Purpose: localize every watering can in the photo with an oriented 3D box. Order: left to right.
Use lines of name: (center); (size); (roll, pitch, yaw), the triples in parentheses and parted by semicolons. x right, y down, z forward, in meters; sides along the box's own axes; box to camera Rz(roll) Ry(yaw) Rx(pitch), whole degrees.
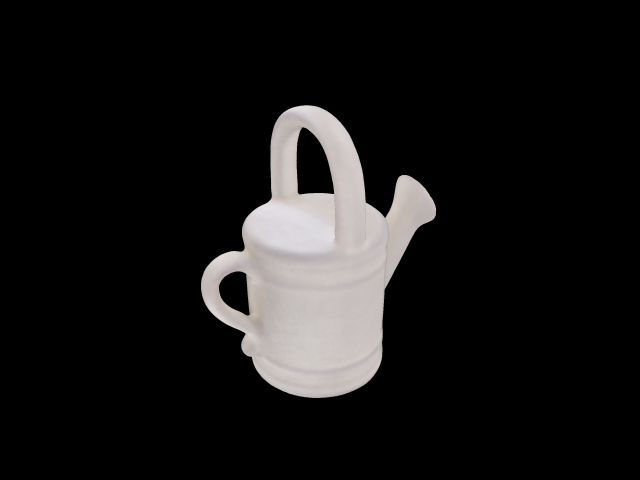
watering can: (0.002, 0.001, 0.402); (0.100, 0.194, 0.173); (20, 35, 32)
